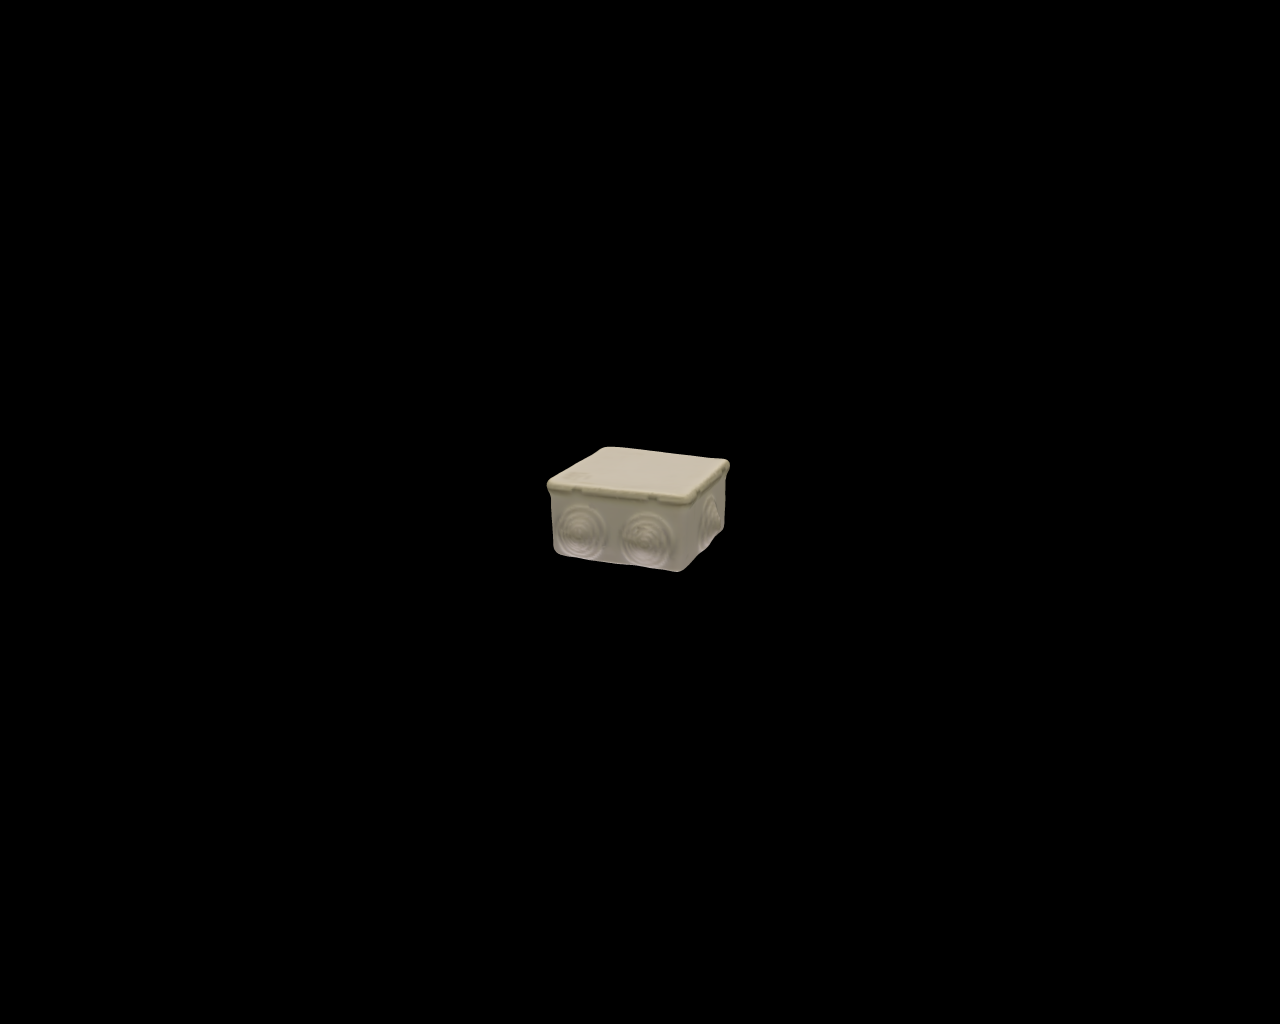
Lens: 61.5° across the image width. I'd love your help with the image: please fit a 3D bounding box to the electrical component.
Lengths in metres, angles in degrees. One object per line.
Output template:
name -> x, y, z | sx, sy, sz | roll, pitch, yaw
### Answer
electrical component -> 0.001, -0.003, 0.650 | 0.100, 0.048, 0.100 | 7, 20, 20
